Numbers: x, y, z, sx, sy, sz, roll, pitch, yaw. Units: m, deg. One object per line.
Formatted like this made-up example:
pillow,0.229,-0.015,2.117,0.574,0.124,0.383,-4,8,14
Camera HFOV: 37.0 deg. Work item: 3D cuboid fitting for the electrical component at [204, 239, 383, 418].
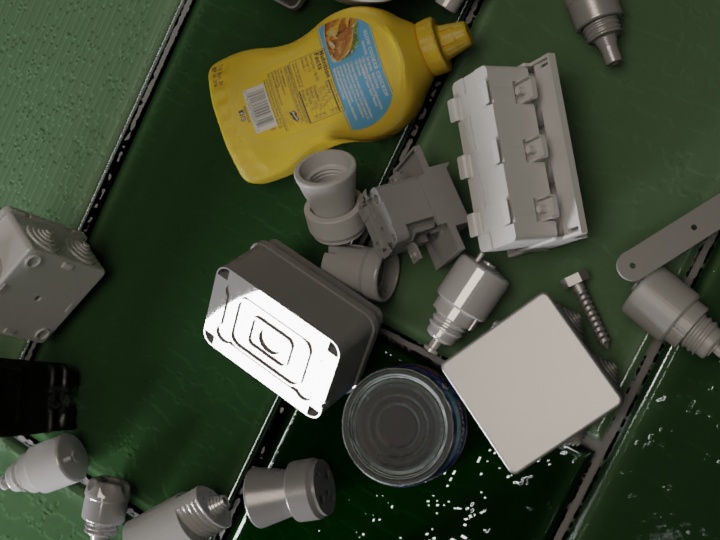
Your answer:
electrical component,-0.048,0.039,0.768,0.113,0.057,0.078,34,130,19

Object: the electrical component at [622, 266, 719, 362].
electrical component,0.207,0.031,0.699,0.078,0.040,0.040,41,100,18

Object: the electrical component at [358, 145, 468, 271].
electrical component,0.037,-0.040,0.749,0.064,0.042,0.081,-17,76,-26

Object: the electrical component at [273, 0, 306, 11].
electrical component,-0.071,-0.271,0.814,0.109,0.056,0.108,32,97,19

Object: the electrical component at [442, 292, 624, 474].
electrical component,0.118,0.075,0.724,0.100,0.048,0.099,-37,75,14

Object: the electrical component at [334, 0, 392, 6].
electrical component,0.009,-0.239,0.752,0.108,0.060,0.108,-4,106,-13

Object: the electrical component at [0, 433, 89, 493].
electrical component,-0.254,0.158,0.857,0.078,0.040,0.040,-22,79,18

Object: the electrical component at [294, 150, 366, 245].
electrical component,-0.020,-0.051,0.769,0.045,0.055,0.045,-8,40,7

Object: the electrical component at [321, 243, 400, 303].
electrical component,0.000,0.000,0.778,0.046,0.040,0.040,11,90,26

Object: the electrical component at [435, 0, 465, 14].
electrical component,0.077,-0.213,0.763,0.048,0.048,0.062,38,106,18

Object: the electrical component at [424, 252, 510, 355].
electrical component,0.071,0.024,0.749,0.040,0.040,0.078,36,99,19

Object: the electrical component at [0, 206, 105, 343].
electrical component,-0.262,0.007,0.841,0.099,0.100,0.048,-46,60,11

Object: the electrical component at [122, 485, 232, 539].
electrical component,-0.133,0.191,0.810,0.081,0.043,0.043,-30,77,15

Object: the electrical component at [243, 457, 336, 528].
electrical component,-0.051,0.161,0.781,0.055,0.045,0.045,-13,82,18

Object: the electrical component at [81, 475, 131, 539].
electrical component,-0.200,0.193,0.839,0.035,0.035,0.061,12,92,20

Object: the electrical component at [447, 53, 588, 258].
electrical component,0.105,-0.075,0.725,0.079,0.063,0.121,-22,75,59

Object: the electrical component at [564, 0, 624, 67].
electrical component,0.163,-0.169,0.733,0.035,0.035,0.061,-20,82,17
